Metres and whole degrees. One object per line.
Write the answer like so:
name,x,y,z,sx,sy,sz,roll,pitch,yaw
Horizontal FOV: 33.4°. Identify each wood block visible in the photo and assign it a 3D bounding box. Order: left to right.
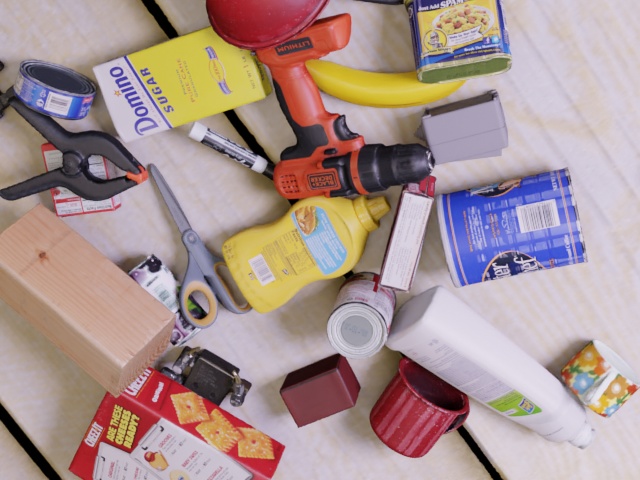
wood block,-0.271,0.067,1.201,0.206,0.090,0.090,39,147,10

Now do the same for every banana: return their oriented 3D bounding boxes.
banana,0.079,-0.173,1.135,0.198,0.037,0.069,-8,76,9

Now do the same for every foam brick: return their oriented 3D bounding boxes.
foam brick,0.001,0.174,1.243,0.078,0.053,0.051,-24,101,17

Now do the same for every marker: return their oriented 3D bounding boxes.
marker,-0.089,-0.095,1.179,0.121,0.020,0.020,27,110,-17

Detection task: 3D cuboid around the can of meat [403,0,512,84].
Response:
can of meat,0.141,-0.209,1.081,0.102,0.057,0.084,-8,78,10

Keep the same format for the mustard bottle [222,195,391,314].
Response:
mustard bottle,-0.008,0.001,1.189,0.192,0.058,0.096,-27,94,17

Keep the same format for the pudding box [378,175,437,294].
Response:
pudding box,0.095,-0.010,1.150,0.039,0.090,0.113,13,109,5

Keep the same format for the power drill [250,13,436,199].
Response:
power drill,0.017,-0.134,1.106,0.185,0.057,0.187,-6,109,28

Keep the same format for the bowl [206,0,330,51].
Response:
bowl,-0.060,-0.275,1.071,0.162,0.055,0.162,-10,68,26

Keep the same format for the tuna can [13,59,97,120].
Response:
tuna can,-0.292,-0.165,1.174,0.086,0.086,0.034,25,111,2

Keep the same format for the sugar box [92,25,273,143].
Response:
sugar box,-0.151,-0.175,1.167,0.176,0.048,0.093,-17,104,13

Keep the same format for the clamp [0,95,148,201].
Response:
clamp,-0.277,-0.098,1.185,0.171,0.039,0.120,4,111,4

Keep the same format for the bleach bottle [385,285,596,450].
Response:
bleach bottle,0.199,0.154,1.191,0.250,0.068,0.103,37,149,-9

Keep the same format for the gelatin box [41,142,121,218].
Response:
gelatin box,-0.274,-0.074,1.228,0.073,0.030,0.089,-7,105,11

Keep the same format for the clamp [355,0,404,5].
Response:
clamp,0.099,-0.312,1.086,0.210,0.036,0.164,-18,102,14

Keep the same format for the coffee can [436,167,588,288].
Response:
coffee can,0.202,-0.012,1.125,0.140,0.102,0.103,-12,104,13

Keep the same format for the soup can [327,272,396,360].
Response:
soup can,0.047,0.083,1.181,0.068,0.102,0.068,3,107,8

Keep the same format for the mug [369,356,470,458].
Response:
mug,0.118,0.195,1.218,0.117,0.093,0.082,16,119,-33

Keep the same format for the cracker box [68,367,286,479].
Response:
cracker box,-0.172,0.260,1.277,0.213,0.072,0.164,31,123,0

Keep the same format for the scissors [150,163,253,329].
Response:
scissors,-0.157,0.017,1.219,0.096,0.016,0.201,-45,98,-21
